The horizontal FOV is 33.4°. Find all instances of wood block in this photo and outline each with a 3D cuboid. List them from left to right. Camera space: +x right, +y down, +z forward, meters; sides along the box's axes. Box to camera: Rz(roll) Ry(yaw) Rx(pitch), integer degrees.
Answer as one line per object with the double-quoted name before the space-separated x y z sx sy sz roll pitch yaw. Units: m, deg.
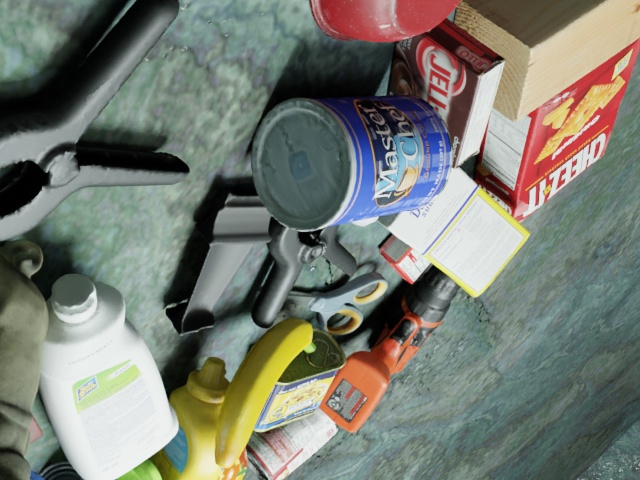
"wood block" 0.223 -0.208 0.979 0.205 0.090 0.091 -34 149 -25

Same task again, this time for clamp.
"clamp" -0.165 -0.063 0.665 0.209 0.036 0.165 -28 147 -32
"clamp" -0.006 0.001 0.981 0.120 0.039 0.172 -30 148 -34

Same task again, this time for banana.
"banana" -0.048 0.127 0.996 0.197 0.037 0.069 -48 128 -50

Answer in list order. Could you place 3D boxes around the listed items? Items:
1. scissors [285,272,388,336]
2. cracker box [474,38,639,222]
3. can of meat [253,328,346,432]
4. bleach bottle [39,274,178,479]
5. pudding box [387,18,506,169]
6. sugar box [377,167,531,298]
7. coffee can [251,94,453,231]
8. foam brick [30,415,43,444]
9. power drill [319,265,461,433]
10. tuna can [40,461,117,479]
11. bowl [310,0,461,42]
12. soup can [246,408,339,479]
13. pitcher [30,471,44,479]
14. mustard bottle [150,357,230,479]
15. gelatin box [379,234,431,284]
"scissors" 0.012 0.052 1.095 0.096 0.016 0.201 -41 152 3
"cracker box" 0.252 -0.133 1.140 0.164 0.072 0.214 -36 152 -21
"can of meat" -0.034 0.146 1.110 0.101 0.057 0.084 -12 140 -37
"bleach bottle" -0.169 0.102 0.833 0.102 0.068 0.251 -34 154 -24
"pudding box" 0.104 -0.130 0.909 0.039 0.090 0.113 -34 151 -26
"sugar box" 0.135 -0.018 1.095 0.093 0.048 0.176 -51 130 3
"coffee can" 0.028 -0.066 0.870 0.140 0.103 0.103 -12 136 -49
"foam brick" -0.256 0.139 0.790 0.078 0.051 0.053 -36 150 -22
"power drill" 0.082 0.117 1.191 0.187 0.057 0.185 -39 162 -50
"tuna can" -0.216 0.239 0.944 0.086 0.086 0.033 -53 154 10
"bowl" 0.069 -0.206 0.795 0.162 0.055 0.162 -34 150 -23
"soup can" -0.037 0.221 1.200 0.102 0.069 0.068 -38 152 -18
"pitcher" -0.304 0.283 0.815 0.243 0.145 0.149 -44 -174 -3
"mustard bottle" -0.123 0.197 1.006 0.058 0.096 0.192 9 110 -26
"gelatin box" 0.109 -0.002 1.156 0.089 0.030 0.073 -48 154 0
